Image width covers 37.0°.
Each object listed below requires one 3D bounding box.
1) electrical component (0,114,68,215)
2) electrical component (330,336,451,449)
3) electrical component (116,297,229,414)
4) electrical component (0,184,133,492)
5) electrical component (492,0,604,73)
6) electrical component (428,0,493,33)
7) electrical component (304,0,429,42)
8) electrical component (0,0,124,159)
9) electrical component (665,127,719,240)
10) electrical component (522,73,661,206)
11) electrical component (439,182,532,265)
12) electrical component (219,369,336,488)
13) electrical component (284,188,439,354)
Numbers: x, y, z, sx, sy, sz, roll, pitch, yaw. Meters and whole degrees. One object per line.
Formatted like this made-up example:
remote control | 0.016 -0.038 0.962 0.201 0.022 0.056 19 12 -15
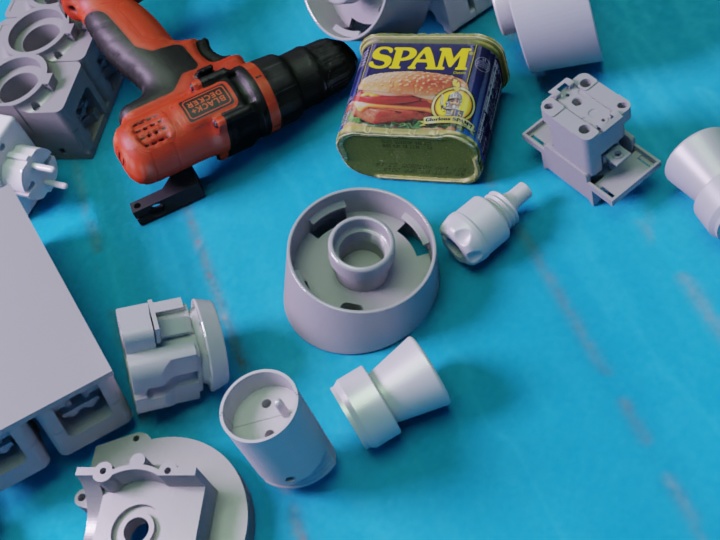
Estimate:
electrical component | -0.244 -0.072 0.770 0.077 0.065 0.047 12 61 23
electrical component | 0.017 0.070 0.608 0.055 0.045 0.045 -30 54 -4
electrical component | -0.112 0.049 0.647 0.057 0.078 0.058 -12 51 -15
electrical component | -0.231 0.043 0.681 0.105 0.060 0.186 -28 52 -14
electrical component | 0.120 -0.183 0.715 0.060 0.108 0.108 -13 54 15
electrical component | 0.066 -0.225 0.767 0.056 0.089 0.050 -36 54 -9
electrical component | 0.006 -0.206 0.748 0.064 0.099 0.099 -17 43 -41
electrical component | -0.236 -0.163 0.833 0.089 0.061 0.150 1 57 17
electrical component | 0.212 -0.050 0.631 0.045 0.045 0.055 -25 54 -1
electrical component | 0.141 -0.082 0.663 0.042 0.063 0.081 -39 56 -10
electrical component | 0.081 -0.032 0.665 0.061 0.035 0.035 -39 55 -14
electrical component | -0.042 0.093 0.587 0.043 0.081 0.043 -9 52 12
electrical component | 0.000 0.000 0.664 0.099 0.064 0.099 0 59 1
